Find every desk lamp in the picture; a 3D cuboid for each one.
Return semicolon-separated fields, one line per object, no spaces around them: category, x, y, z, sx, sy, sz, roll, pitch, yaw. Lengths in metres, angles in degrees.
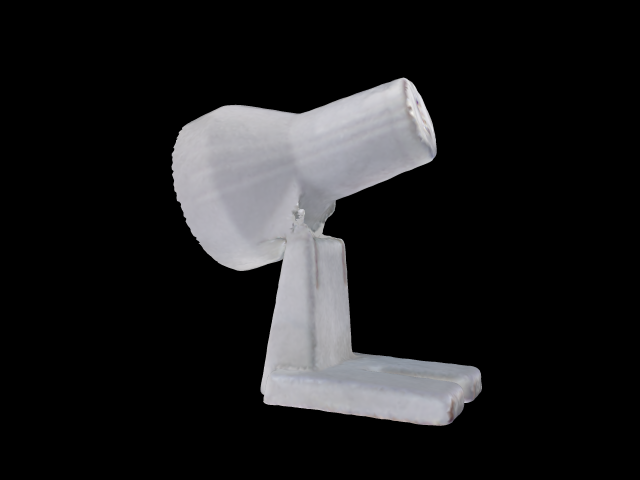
desk lamp;0.004;0.001;0.400;0.202;0.213;0.118;0;0;25
